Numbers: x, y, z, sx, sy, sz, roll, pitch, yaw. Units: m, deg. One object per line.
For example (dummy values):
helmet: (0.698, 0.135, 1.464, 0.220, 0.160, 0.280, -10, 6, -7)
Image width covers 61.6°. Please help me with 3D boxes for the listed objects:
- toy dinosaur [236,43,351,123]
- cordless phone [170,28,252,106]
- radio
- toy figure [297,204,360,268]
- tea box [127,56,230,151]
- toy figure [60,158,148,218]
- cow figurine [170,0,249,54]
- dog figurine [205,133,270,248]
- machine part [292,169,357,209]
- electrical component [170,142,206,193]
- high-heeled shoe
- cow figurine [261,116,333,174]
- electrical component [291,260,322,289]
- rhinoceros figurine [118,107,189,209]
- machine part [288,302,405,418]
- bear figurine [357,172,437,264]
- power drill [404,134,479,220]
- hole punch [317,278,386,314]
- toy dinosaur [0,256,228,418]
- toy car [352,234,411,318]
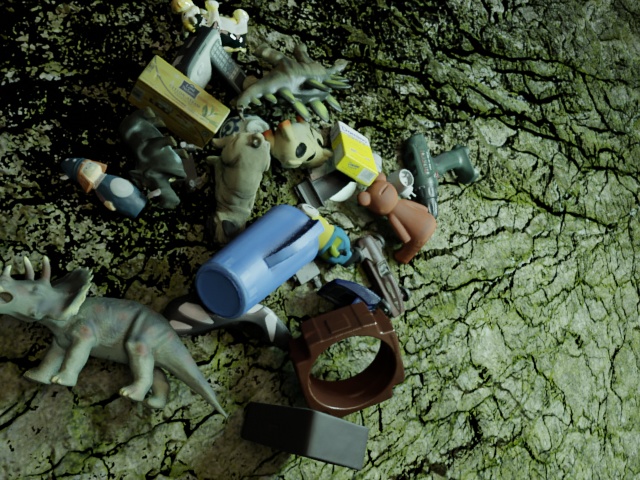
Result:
toy dinosaur: (-0.055, -0.323, 1.113, 0.199, 0.105, 0.471, 32, 39, 20)
cordless phone: (-0.216, -0.327, 1.118, 0.184, 0.089, 0.146, 44, 55, -37)
radio: (-0.029, 0.337, 0.935, 0.131, 0.230, 0.073, 26, 67, -28)
toy figure: (-0.001, -0.003, 1.147, 0.180, 0.082, 0.089, 41, 59, -19)
tea box: (-0.273, -0.261, 1.041, 0.169, 0.098, 0.068, 35, 62, -21)
toy figure: (-0.382, -0.099, 0.949, 0.154, 0.058, 0.064, 36, 22, -17)
cow figurine: (-0.236, -0.452, 1.145, 0.167, 0.068, 0.098, 5, 79, -31)
dog figurine: (-0.152, -0.092, 1.027, 0.121, 0.172, 0.190, 4, 66, -21)
machine part: (0.012, -0.120, 1.202, 0.139, 0.039, 0.084, -28, 87, -16)
electrical component: (-0.266, -0.143, 1.041, 0.078, 0.045, 0.102, -1, 76, -34)
high-heeled shoe: (-0.166, 0.174, 0.990, 0.248, 0.086, 0.145, 39, 63, -13)
cow figurine: (-0.040, -0.197, 1.144, 0.127, 0.086, 0.195, 67, 24, -10)
electrical component: (-0.035, 0.068, 1.138, 0.063, 0.021, 0.094, -33, 95, -35)
rhinoceros figurine: (-0.306, -0.149, 0.982, 0.112, 0.073, 0.190, -30, 81, -2)
machine part: (0.051, 0.230, 1.032, 0.201, 0.087, 0.201, -19, 118, -7)
bear figurine: (0.171, -0.055, 1.269, 0.196, 0.132, 0.120, 33, 57, 0)
power drill: (0.315, -0.168, 1.407, 0.207, 0.086, 0.232, -15, 81, -27)
hole punch: (0.059, 0.133, 1.117, 0.116, 0.142, 0.092, 1, 68, -23)
toy dinosaur: (-0.322, 0.156, 0.865, 0.404, 0.131, 0.192, 23, 66, -26)
toy car: (0.143, 0.080, 1.231, 0.089, 0.053, 0.202, -26, 89, -39)
